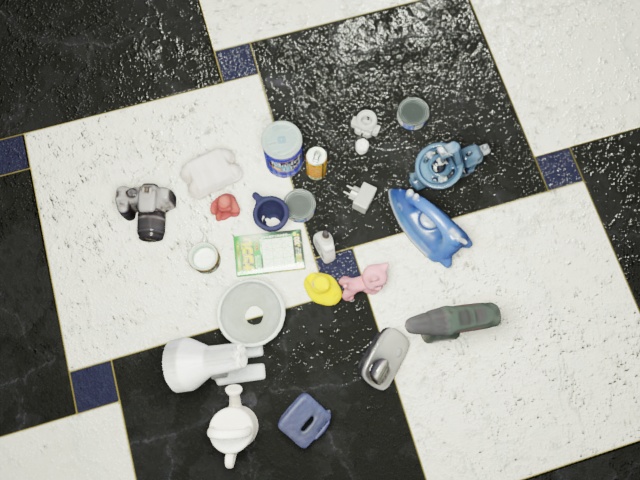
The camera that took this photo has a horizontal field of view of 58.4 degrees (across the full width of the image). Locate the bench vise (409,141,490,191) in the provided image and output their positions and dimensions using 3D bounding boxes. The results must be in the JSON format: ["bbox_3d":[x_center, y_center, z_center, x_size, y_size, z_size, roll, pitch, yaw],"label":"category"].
[{"bbox_3d":[0.331,-0.216,1.448,0.207,0.220,0.121,-39,80,-10],"label":"bench vise"}]

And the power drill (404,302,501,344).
[{"bbox_3d":[0.298,0.197,1.350,0.229,0.208,0.075,-10,76,-3],"label":"power drill"}]

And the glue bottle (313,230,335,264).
[{"bbox_3d":[0.013,0.005,1.410,0.037,0.173,0.078,-25,78,-7],"label":"glue bottle"}]

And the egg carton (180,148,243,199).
[{"bbox_3d":[-0.285,-0.175,1.502,0.150,0.069,0.107,-28,78,-8],"label":"egg carton"}]

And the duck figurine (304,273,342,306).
[{"bbox_3d":[0.007,0.117,1.427,0.104,0.086,0.077,35,78,7],"label":"duck figurine"}]

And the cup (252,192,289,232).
[{"bbox_3d":[-0.132,-0.066,1.465,0.092,0.095,0.117,-40,80,-10],"label":"cup"}]

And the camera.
[{"bbox_3d":[-0.446,-0.068,1.455,0.143,0.101,0.137,-1,76,-1],"label":"camera"}]

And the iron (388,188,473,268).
[{"bbox_3d":[0.272,-0.057,1.447,0.119,0.141,0.258,-43,80,-10],"label":"iron"}]

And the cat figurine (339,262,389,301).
[{"bbox_3d":[0.113,0.100,1.417,0.128,0.118,0.067,-16,77,-5],"label":"cat figurine"}]

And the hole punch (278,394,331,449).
[{"bbox_3d":[-0.033,0.424,1.347,0.101,0.091,0.109,40,79,8],"label":"hole punch"}]

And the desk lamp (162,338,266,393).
[{"bbox_3d":[-0.237,0.279,1.316,0.203,0.213,0.118,-8,76,-3],"label":"desk lamp"}]

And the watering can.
[{"bbox_3d":[-0.200,0.420,1.291,0.101,0.194,0.173,-19,77,-5],"label":"watering can"}]

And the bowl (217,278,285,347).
[{"bbox_3d":[-0.167,0.183,1.412,0.167,0.075,0.167,0,76,-1],"label":"bowl"}]

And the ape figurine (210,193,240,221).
[{"bbox_3d":[-0.243,-0.089,1.470,0.077,0.092,0.076,21,77,4],"label":"ape figurine"}]

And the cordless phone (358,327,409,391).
[{"bbox_3d":[0.156,0.275,1.340,0.094,0.185,0.148,27,77,6],"label":"cordless phone"}]
